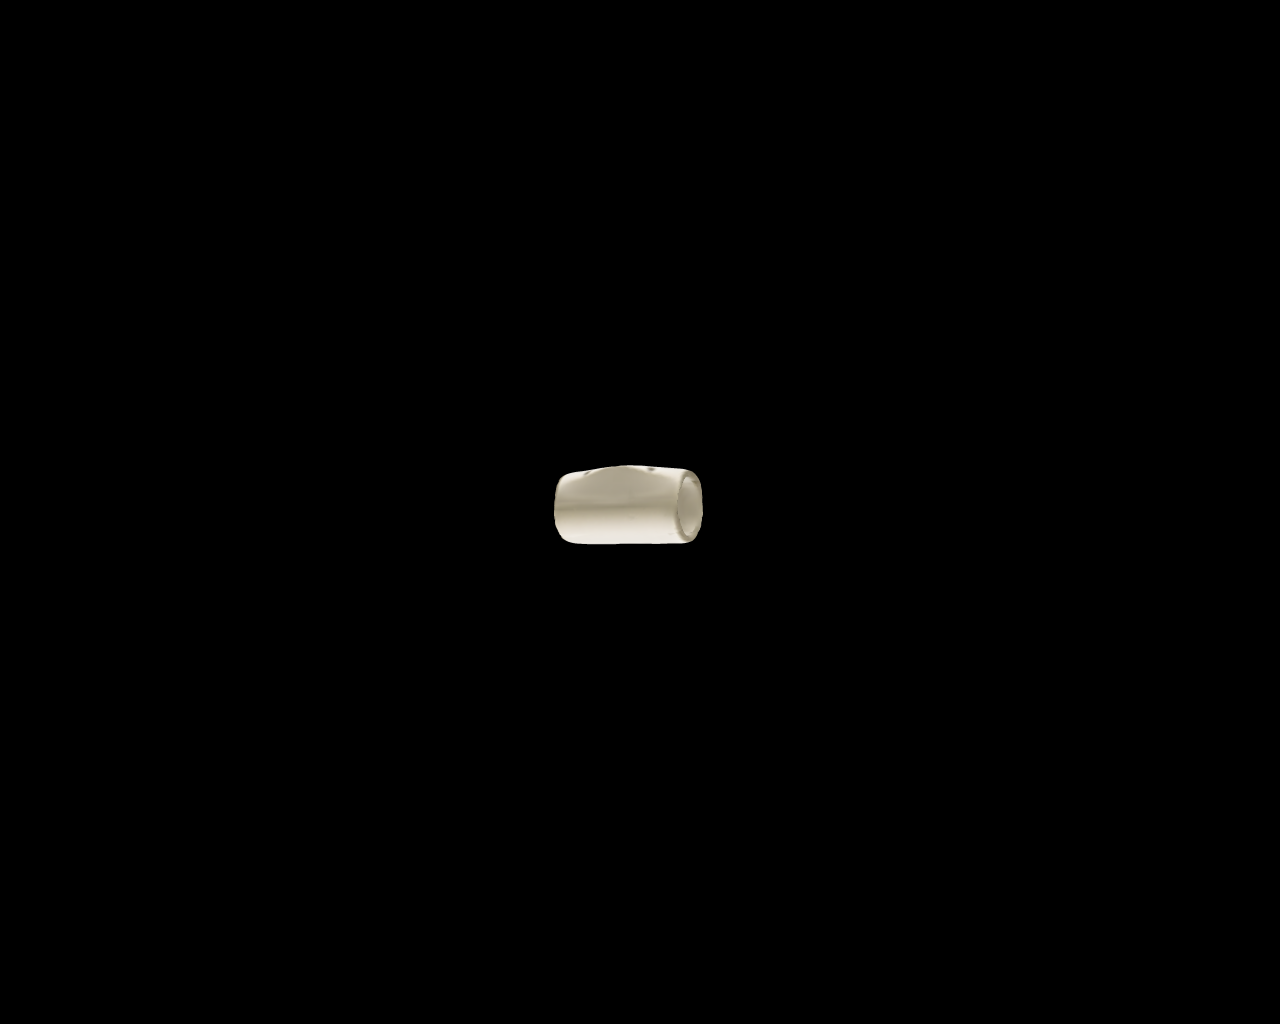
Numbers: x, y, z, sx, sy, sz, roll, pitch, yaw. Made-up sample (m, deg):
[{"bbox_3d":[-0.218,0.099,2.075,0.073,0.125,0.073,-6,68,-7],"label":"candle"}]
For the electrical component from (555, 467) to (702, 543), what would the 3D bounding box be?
[{"bbox_3d":[0.001,-0.003,0.650,0.077,0.043,0.079,-1,-3,24],"label":"electrical component"}]
